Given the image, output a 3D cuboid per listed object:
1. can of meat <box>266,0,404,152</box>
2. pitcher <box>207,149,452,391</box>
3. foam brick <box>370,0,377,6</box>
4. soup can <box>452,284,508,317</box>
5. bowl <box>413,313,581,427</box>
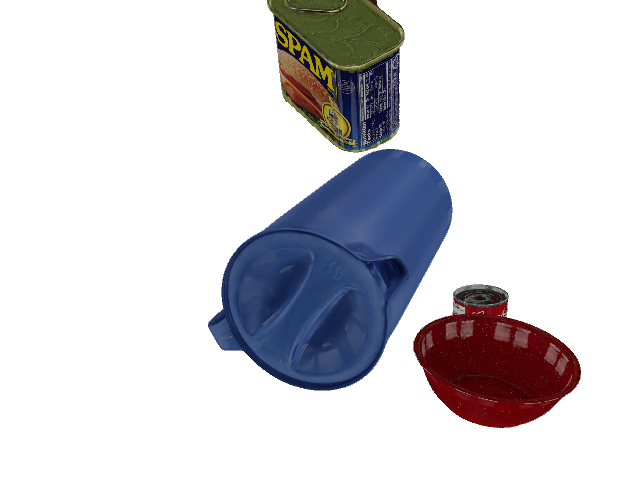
[{"bbox_3d":[0.011,-0.120,0.730,0.057,0.084,0.102,-30,54,-19],"label":"can of meat"},{"bbox_3d":[0.019,0.013,0.886,0.149,0.145,0.242,21,29,13],"label":"pitcher"},{"bbox_3d":[0.023,-0.195,0.946,0.053,0.051,0.078,-1,-42,13],"label":"foam brick"},{"bbox_3d":[0.198,0.114,1.330,0.068,0.102,0.068,-1,18,0],"label":"soup can"},{"bbox_3d":[0.168,0.134,1.040,0.162,0.055,0.162,4,26,-2],"label":"bowl"}]
